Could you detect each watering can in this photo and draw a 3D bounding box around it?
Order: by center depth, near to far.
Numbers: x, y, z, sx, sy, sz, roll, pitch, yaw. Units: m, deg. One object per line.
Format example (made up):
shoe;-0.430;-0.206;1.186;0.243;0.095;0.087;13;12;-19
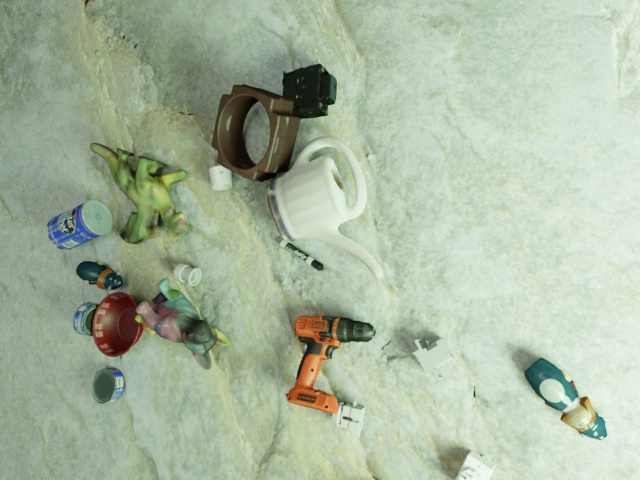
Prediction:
watering can;0.003;-0.056;1.112;0.223;0.353;0.103;-21;-20;21

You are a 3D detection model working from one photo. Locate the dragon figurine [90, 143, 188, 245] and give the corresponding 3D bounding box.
dragon figurine;-0.491;-0.109;1.364;0.412;0.242;0.122;17;5;29
